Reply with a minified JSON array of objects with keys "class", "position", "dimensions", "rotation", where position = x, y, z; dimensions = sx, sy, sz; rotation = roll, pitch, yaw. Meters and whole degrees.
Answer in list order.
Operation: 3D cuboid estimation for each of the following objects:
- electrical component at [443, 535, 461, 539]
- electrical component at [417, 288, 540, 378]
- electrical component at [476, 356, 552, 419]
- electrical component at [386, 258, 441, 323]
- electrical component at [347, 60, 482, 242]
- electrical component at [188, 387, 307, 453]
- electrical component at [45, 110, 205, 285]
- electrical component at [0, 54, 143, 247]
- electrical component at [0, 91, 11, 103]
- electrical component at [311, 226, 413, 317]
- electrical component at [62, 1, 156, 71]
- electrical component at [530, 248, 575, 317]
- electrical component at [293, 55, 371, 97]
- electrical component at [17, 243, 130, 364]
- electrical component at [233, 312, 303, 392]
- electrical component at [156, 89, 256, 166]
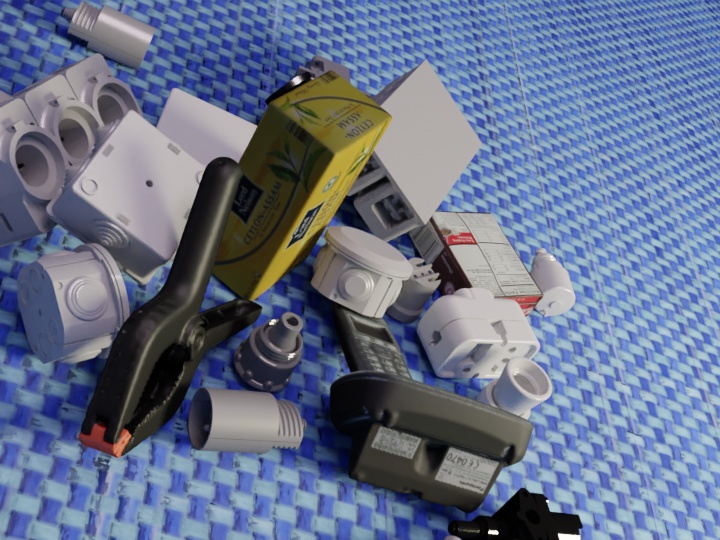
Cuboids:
[{"class":"electrical component","position":[0.055,0.210,0.746],"dimensions":[0.043,0.043,0.062],"rotation":[39,36,5]},{"class":"electrical component","position":[0.101,0.055,0.939],"dimensions":[0.095,0.053,0.059],"rotation":[4,47,-34]},{"class":"electrical component","position":[0.128,0.106,0.903],"dimensions":[0.045,0.055,0.045],"rotation":[21,39,-18]},{"class":"electrical component","position":[0.045,0.017,0.945],"dimensions":[0.040,0.046,0.040],"rotation":[21,39,-18]},{"class":"electrical component","position":[0.041,-0.116,1.044],"dimensions":[0.105,0.060,0.186],"rotation":[55,35,-13]},{"class":"electrical component","position":[-0.075,0.107,0.759],"dimensions":[0.081,0.043,0.043],"rotation":[9,44,-30]},{"class":"electrical component","position":[-0.159,-0.053,0.767],"dimensions":[0.100,0.048,0.099],"rotation":[39,54,-17]},{"class":"electrical component","position":[-0.232,-0.093,0.811],"dimensions":[0.089,0.062,0.150],"rotation":[65,33,-19]},{"class":"electrical component","position":[-0.298,-0.125,0.843],"dimensions":[0.055,0.045,0.045],"rotation":[33,37,-3]},{"class":"electrical component","position":[0.000,0.000,0.906],"dimensions":[0.080,0.051,0.080],"rotation":[25,14,-7]},{"class":"electrical component","position":[-0.235,-0.221,0.994],"dimensions":[0.081,0.043,0.043],"rotation":[23,39,-14]},{"class":"electrical component","position":[0.187,0.010,1.064],"dimensions":[0.040,0.040,0.078],"rotation":[17,40,-22]},{"class":"electrical component","position":[-0.035,-0.185,1.108],"dimensions":[0.081,0.042,0.063],"rotation":[19,38,-20]},{"class":"electrical component","position":[-0.194,0.024,0.731],"dimensions":[0.051,0.080,0.080],"rotation":[-13,57,-38]},{"class":"electrical component","position":[-0.063,0.057,0.806],"dimensions":[0.048,0.062,0.048],"rotation":[20,40,-18]},{"class":"electrical component","position":[-0.139,-0.099,0.930],"dimensions":[0.100,0.048,0.099],"rotation":[24,39,-14]}]
